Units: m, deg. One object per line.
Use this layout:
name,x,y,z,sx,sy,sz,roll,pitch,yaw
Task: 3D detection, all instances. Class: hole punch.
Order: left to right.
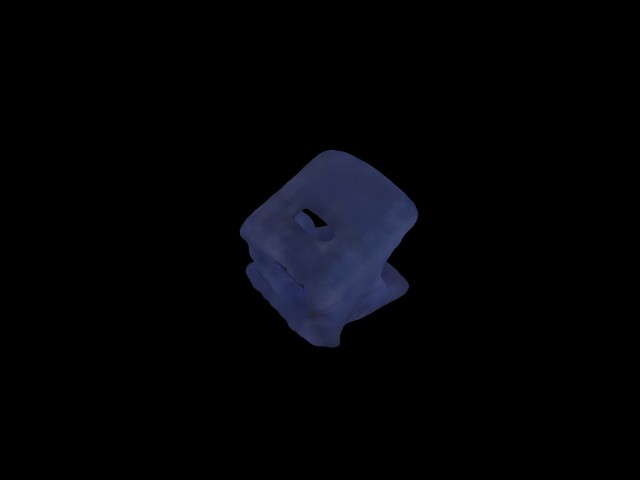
hole punch,0.004,0.001,0.400,0.101,0.091,0.108,-25,45,-28
